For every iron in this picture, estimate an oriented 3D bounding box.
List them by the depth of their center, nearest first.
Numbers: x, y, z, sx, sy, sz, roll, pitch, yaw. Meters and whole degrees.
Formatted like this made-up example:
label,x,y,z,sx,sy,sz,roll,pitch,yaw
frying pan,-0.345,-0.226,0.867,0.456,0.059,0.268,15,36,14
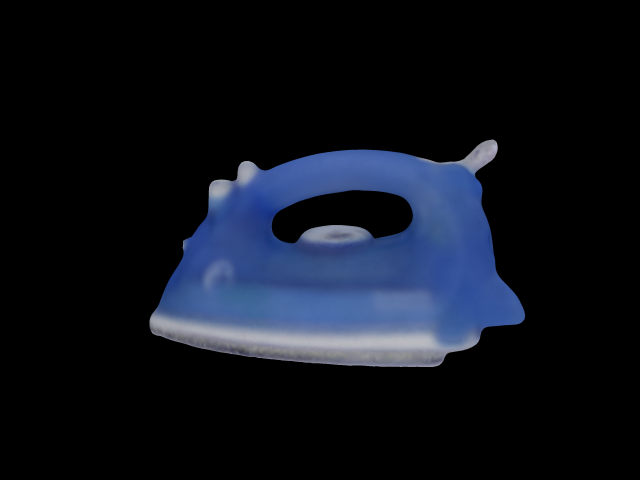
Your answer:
label,x,y,z,sx,sy,sz,roll,pitch,yaw
iron,0.004,0.001,0.400,0.258,0.141,0.118,0,11,2
